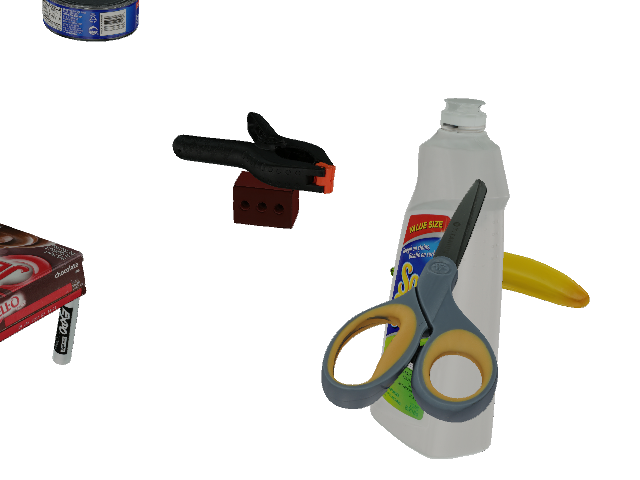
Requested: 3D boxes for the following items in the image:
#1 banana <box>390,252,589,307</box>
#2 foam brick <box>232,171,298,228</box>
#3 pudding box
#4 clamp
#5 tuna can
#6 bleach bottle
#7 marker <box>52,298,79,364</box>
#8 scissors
[{"bbox_3d":[0.174,0.036,1.090,0.198,0.037,0.069,7,36,11],"label":"banana"},{"bbox_3d":[-0.069,-0.052,1.348,0.078,0.053,0.051,5,28,9],"label":"foam brick"},{"bbox_3d":[-0.235,0.026,0.746,0.114,0.039,0.089,15,30,31],"label":"pudding box"},{"bbox_3d":[-0.062,-0.084,1.062,0.120,0.039,0.172,-25,36,-33],"label":"clamp"},{"bbox_3d":[-0.204,-0.208,0.949,0.086,0.034,0.086,5,33,-4],"label":"tuna can"},{"bbox_3d":[0.089,0.023,0.768,0.068,0.251,0.103,-5,17,-26],"label":"bleach bottle"},{"bbox_3d":[-0.255,0.076,1.080,0.020,0.121,0.020,12,35,-8],"label":"marker"},{"bbox_3d":[0.078,0.031,0.579,0.096,0.016,0.201,24,45,28],"label":"scissors"}]
